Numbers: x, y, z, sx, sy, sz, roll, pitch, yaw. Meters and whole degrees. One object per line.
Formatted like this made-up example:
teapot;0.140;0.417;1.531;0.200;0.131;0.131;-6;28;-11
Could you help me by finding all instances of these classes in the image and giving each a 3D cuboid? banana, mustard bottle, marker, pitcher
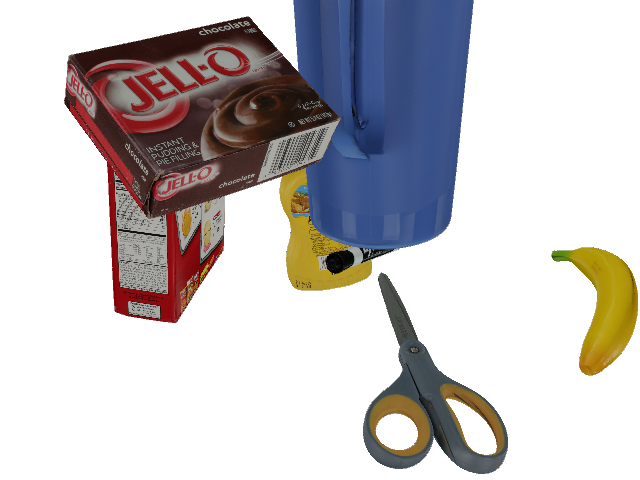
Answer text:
banana;0.267;0.058;1.011;0.070;0.037;0.197;-28;24;19
mustard bottle;0.004;-0.042;1.189;0.096;0.192;0.058;-9;25;-8
marker;0.039;0.010;0.961;0.020;0.020;0.120;0;10;31
pitcher;0.040;-0.117;0.756;0.149;0.243;0.145;-12;26;-24

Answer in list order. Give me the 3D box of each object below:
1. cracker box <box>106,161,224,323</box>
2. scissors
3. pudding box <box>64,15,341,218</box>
cracker box;-0.144;-0.055;1.012;0.072;0.214;0.164;7;26;10
scissors;0.048;0.085;0.703;0.096;0.016;0.202;-11;36;-23
pudding box;-0.061;-0.067;0.549;0.113;0.090;0.039;-19;-32;-35
